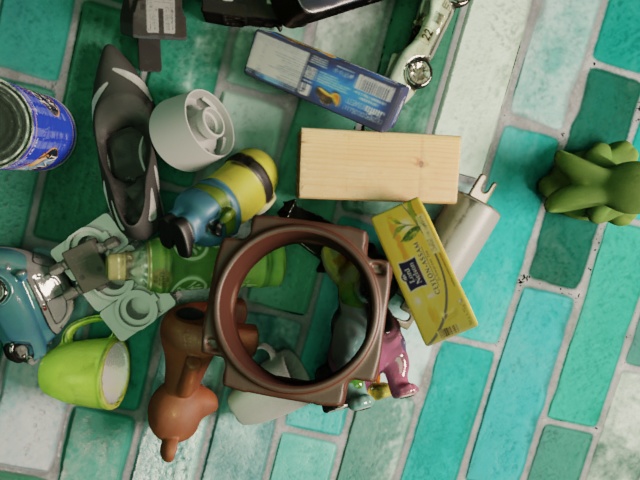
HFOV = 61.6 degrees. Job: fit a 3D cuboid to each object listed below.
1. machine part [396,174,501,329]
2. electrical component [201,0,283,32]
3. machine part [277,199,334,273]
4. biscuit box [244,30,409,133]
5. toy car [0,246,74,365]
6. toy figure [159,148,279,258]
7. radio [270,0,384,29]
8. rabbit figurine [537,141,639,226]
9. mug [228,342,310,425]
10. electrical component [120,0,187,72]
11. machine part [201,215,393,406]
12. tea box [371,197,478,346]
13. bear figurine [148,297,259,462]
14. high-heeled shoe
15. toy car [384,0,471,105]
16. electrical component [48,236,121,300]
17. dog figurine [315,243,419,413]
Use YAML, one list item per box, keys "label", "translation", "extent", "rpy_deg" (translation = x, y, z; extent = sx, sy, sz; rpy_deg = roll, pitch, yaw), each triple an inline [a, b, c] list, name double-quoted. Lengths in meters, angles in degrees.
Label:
- label: "machine part"
  translation: [0.178, 0.020, 0.756]
  extent: [0.079, 0.079, 0.243]
  rpy_deg: [29, 93, -9]
- label: "electrical component"
  translation: [-0.106, -0.338, 0.692]
  extent: [0.134, 0.058, 0.114]
  rpy_deg: [7, 94, -7]
- label: "machine part"
  translation: [-0.002, -0.002, 0.752]
  extent: [0.139, 0.039, 0.084]
  rpy_deg: [37, 97, -18]
- label: "biscuit box"
  translation: [0.009, -0.202, 0.682]
  extent: [0.203, 0.063, 0.059]
  rpy_deg: [26, 112, 10]
- label: "toy car"
  translation: [-0.375, 0.074, 0.696]
  extent: [0.103, 0.109, 0.161]
  rpy_deg: [-24, 109, -20]
- label: "toy figure"
  translation: [-0.119, -0.050, 0.674]
  extent: [0.082, 0.180, 0.089]
  rpy_deg: [40, 135, 11]
- label: "radio"
  translation: [0.038, -0.357, 0.664]
  extent: [0.230, 0.073, 0.131]
  rpy_deg: [-26, 105, -18]
- label: "rabbit figurine"
  translation: [0.382, -0.080, 0.716]
  extent: [0.159, 0.170, 0.121]
  rpy_deg: [6, 96, -7]
- label: "mug"
  translation: [-0.080, 0.204, 0.752]
  extent: [0.107, 0.081, 0.109]
  rpy_deg: [-33, 105, 8]
- label: "electrical component"
  translation: [-0.211, -0.270, 0.675]
  extent: [0.075, 0.048, 0.119]
  rpy_deg: [-9, 116, -38]
- label: "machine part"
  translation: [-0.024, 0.079, 0.618]
  extent: [0.201, 0.087, 0.201]
  rpy_deg: [8, 79, 7]
- label: "tea box"
  translation: [0.132, 0.040, 0.675]
  extent: [0.068, 0.098, 0.169]
  rpy_deg: [-26, 76, 11]
- label: "bear figurine"
  translation: [-0.162, 0.186, 0.723]
  extent: [0.132, 0.120, 0.195]
  rpy_deg: [0, 106, -20]
- label: "high-heeled shoe"
  translation: [-0.245, -0.123, 0.660]
  extent: [0.086, 0.145, 0.248]
  rpy_deg: [-15, 100, -5]
- label: "toy car"
  translation: [0.140, -0.272, 0.716]
  extent: [0.056, 0.073, 0.201]
  rpy_deg: [25, 94, -9]
- label: "electrical component"
  translation: [-0.288, 0.034, 0.673]
  extent: [0.094, 0.021, 0.063]
  rpy_deg: [-27, 99, -3]
- label: "dog figurine"
  translation: [0.049, 0.116, 0.736]
  extent: [0.108, 0.191, 0.219]
  rpy_deg: [-3, 73, -24]
